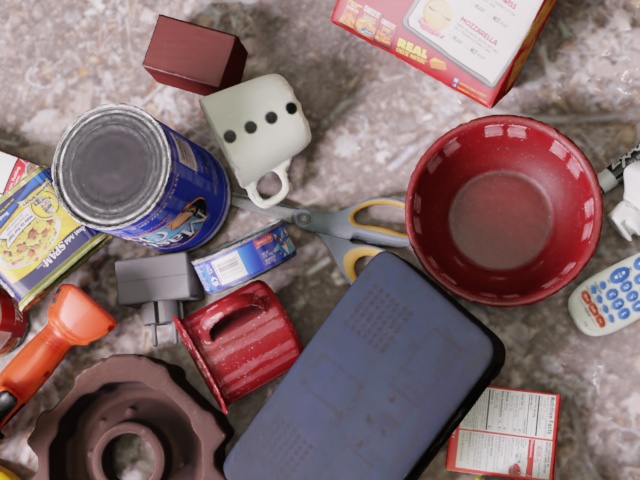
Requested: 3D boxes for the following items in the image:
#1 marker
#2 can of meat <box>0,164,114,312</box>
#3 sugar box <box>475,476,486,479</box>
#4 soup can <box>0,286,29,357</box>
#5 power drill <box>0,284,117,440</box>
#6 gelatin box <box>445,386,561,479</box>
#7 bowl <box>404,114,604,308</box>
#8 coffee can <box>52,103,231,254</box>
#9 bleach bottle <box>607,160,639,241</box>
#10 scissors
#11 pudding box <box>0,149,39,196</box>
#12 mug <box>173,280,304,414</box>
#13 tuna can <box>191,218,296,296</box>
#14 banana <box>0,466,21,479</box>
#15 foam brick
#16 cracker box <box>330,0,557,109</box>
[{"bbox_3d":[0.263,-0.065,0.906,0.121,0.020,0.020,-37,78,2],"label":"marker"},{"bbox_3d":[-0.244,-0.003,0.918,0.102,0.057,0.084,-42,93,-9],"label":"can of meat"},{"bbox_3d":[0.108,0.278,0.841,0.048,0.093,0.176,25,85,12],"label":"sugar box"},{"bbox_3d":[-0.307,0.067,0.929,0.068,0.102,0.068,-2,80,10],"label":"soup can"},{"bbox_3d":[-0.250,0.121,0.880,0.057,0.185,0.187,44,77,-12],"label":"power drill"},{"bbox_3d":[0.152,0.159,0.884,0.089,0.030,0.073,6,81,9],"label":"gelatin box"},{"bbox_3d":[0.152,-0.021,0.897,0.162,0.055,0.162,-1,81,7],"label":"bowl"},{"bbox_3d":[-0.146,-0.048,0.898,0.103,0.140,0.103,-2,81,15],"label":"coffee can"},{"bbox_3d":[0.331,-0.100,0.866,0.251,0.068,0.102,-43,116,2],"label":"bleach bottle"},{"bbox_3d":[-0.006,0.001,0.939,0.202,0.016,0.096,0,84,12],"label":"scissors"},{"bbox_3d":[-0.291,-0.035,0.976,0.113,0.039,0.090,20,86,12],"label":"pudding box"},{"bbox_3d":[-0.067,0.079,0.884,0.081,0.117,0.093,-28,58,-12],"label":"mug"},{"bbox_3d":[-0.064,0.015,0.908,0.086,0.086,0.034,-25,95,4],"label":"tuna can"},{"bbox_3d":[-0.258,0.266,0.929,0.070,0.037,0.198,-44,75,24],"label":"banana"},{"bbox_3d":[-0.111,-0.163,0.960,0.078,0.053,0.051,18,84,10],"label":"foam brick"},{"bbox_3d":[0.123,-0.241,0.875,0.164,0.072,0.214,31,124,12],"label":"cracker box"}]
